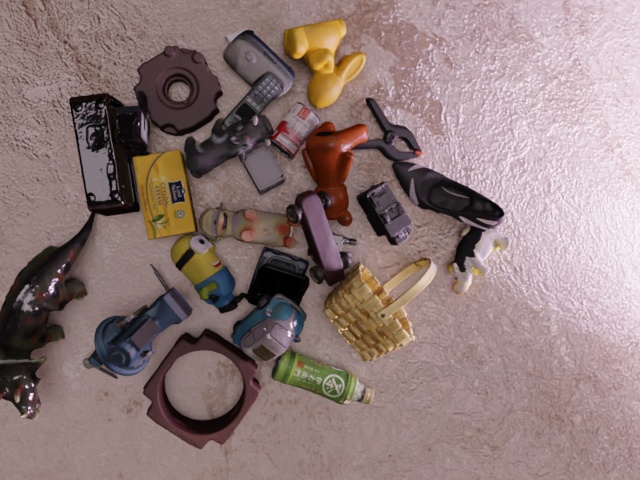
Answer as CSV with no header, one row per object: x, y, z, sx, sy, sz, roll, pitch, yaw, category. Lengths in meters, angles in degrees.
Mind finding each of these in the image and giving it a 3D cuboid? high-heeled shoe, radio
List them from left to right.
-0.418,-0.164,1.050,0.073,0.131,0.229,-10,92,-6,radio
0.273,-0.099,1.143,0.249,0.145,0.086,29,86,-9,high-heeled shoe

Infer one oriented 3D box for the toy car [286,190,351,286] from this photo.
-0.002,-0.003,1.090,0.089,0.053,0.202,-30,110,-30,toy car

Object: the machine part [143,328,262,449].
-0.239,0.301,1.105,0.201,0.087,0.201,36,86,-9,machine part

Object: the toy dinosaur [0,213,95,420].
-0.535,0.125,1.007,0.131,0.192,0.404,18,90,-10,toy dinosaur

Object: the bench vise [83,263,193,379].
-0.373,0.185,1.057,0.241,0.224,0.128,-31,114,25,bench vise

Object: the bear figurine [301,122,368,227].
0.033,-0.137,1.135,0.132,0.120,0.195,-41,130,-46,bear figurine

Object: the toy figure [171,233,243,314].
-0.235,0.069,1.106,0.089,0.082,0.180,-30,98,-5,toy figure

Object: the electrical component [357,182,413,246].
0.139,-0.053,1.140,0.058,0.115,0.134,-32,93,-4,electrical component

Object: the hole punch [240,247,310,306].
-0.087,0.086,1.132,0.142,0.092,0.115,18,119,-15,hole punch

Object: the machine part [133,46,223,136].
-0.291,-0.306,1.105,0.179,0.056,0.179,0,92,-8,machine part

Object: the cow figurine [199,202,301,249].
-0.151,-0.030,1.106,0.195,0.127,0.085,7,88,-23,cow figurine

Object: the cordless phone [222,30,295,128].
-0.158,-0.321,1.109,0.146,0.089,0.184,38,102,-25,cordless phone

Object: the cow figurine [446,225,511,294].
0.333,0.036,1.192,0.098,0.068,0.167,42,82,-1,cow figurine

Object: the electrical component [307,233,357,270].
0.025,0.024,1.159,0.102,0.045,0.078,15,90,-9,electrical component

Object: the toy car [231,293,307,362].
-0.108,0.191,1.089,0.162,0.103,0.109,-37,116,16,toy car

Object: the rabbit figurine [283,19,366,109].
0.007,-0.368,1.134,0.162,0.122,0.173,-13,107,-17,rabbit figurine

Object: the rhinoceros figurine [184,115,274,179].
-0.186,-0.196,1.085,0.190,0.112,0.073,-27,124,0,rhinoceros figurine

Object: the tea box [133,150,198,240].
-0.314,-0.091,1.098,0.098,0.068,0.169,-12,92,-7,tea box

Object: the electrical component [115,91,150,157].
-0.361,-0.228,1.038,0.048,0.075,0.119,-6,79,-2,electrical component
